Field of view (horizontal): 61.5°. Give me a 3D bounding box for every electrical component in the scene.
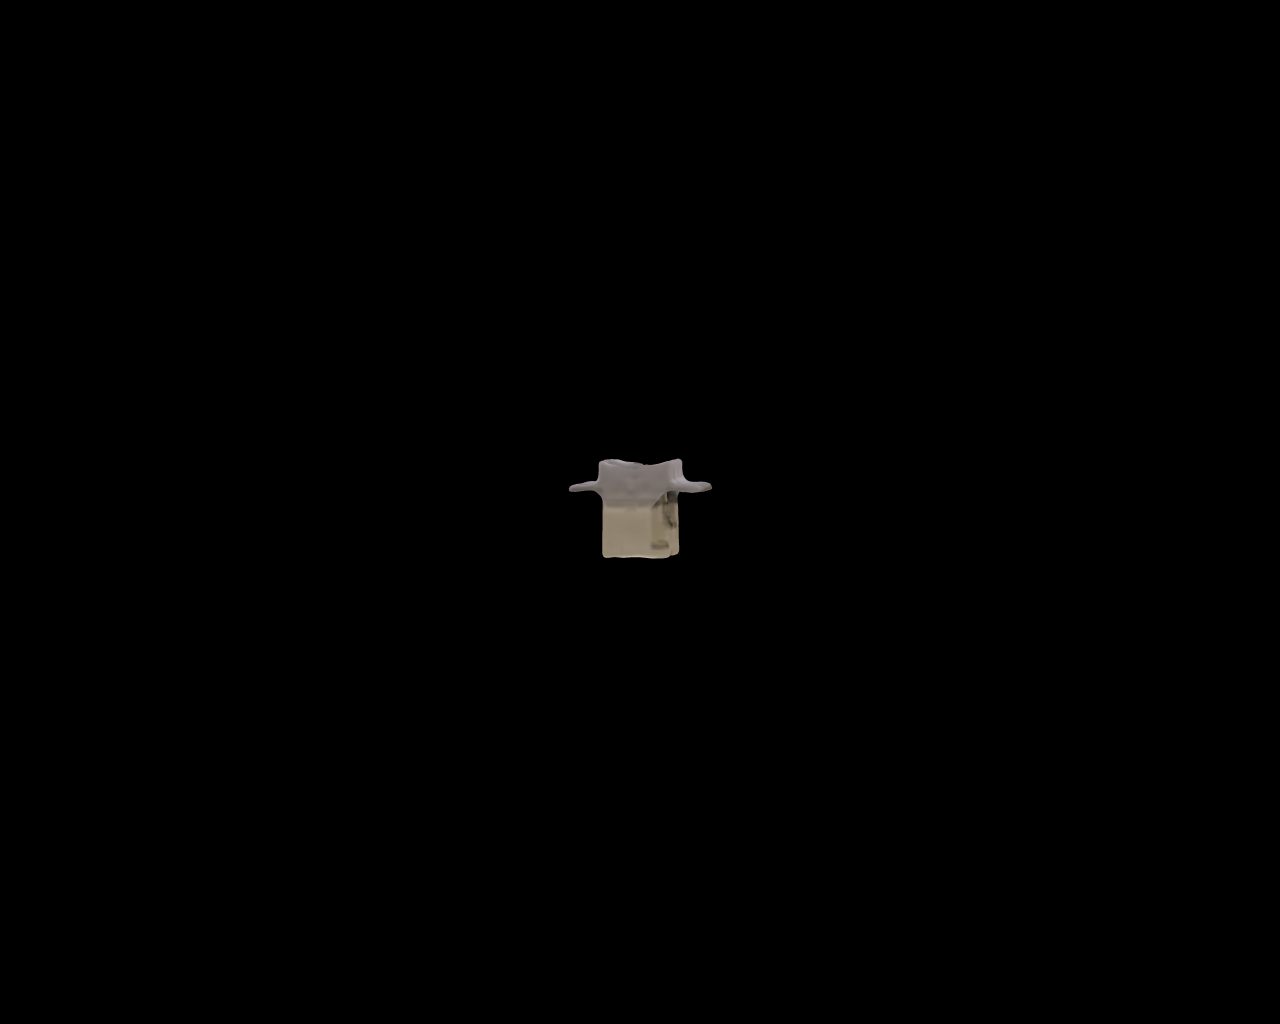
[{"bbox_3d":[0.001,-0.003,0.650,0.081,0.063,0.042,1,4,15],"label":"electrical component"}]
